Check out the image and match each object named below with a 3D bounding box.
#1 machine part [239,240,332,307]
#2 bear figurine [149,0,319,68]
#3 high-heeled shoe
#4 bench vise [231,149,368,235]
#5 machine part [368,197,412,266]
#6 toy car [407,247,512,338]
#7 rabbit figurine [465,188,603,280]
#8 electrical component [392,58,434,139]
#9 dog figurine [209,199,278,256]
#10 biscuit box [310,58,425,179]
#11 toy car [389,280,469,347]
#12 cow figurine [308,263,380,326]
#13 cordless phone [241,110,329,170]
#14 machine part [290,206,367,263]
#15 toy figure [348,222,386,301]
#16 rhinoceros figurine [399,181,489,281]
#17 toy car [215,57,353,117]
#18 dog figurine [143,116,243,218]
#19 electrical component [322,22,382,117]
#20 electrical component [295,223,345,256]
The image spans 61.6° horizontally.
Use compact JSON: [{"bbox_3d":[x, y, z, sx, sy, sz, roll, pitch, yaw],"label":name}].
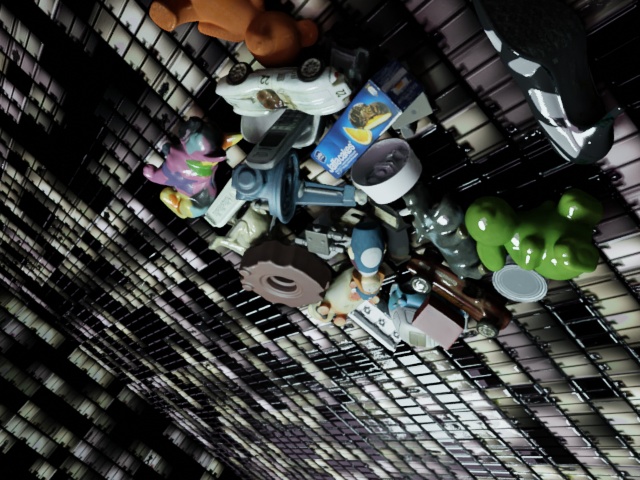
[{"bbox_3d":[-0.069,0.070,1.040,0.179,0.056,0.179,10,147,7],"label":"machine part"},{"bbox_3d":[-0.111,-0.300,0.742,0.196,0.132,0.120,43,126,-1],"label":"bear figurine"},{"bbox_3d":[0.263,-0.196,0.648,0.249,0.086,0.145,49,175,8],"label":"high-heeled shoe"},{"bbox_3d":[-0.036,-0.083,0.903,0.241,0.129,0.223,7,171,11],"label":"bench vise"},{"bbox_3d":[0.126,-0.015,0.937,0.084,0.039,0.138,28,151,41],"label":"machine part"},{"bbox_3d":[0.244,0.086,0.931,0.202,0.089,0.053,36,143,1],"label":"toy car"},{"bbox_3d":[0.285,-0.018,0.767,0.170,0.121,0.159,19,164,-3],"label":"rabbit figurine"},{"bbox_3d":[0.115,-0.196,0.756,0.078,0.045,0.102,-28,115,28],"label":"electrical component"},{"bbox_3d":[-0.107,0.004,1.114,0.190,0.121,0.172,34,149,-24],"label":"dog figurine"},{"bbox_3d":[0.058,-0.159,0.745,0.059,0.063,0.202,43,150,-3],"label":"biscuit box"},{"bbox_3d":[0.198,0.155,1.031,0.162,0.103,0.109,18,141,24],"label":"toy car"},{"bbox_3d":[0.042,0.105,1.093,0.085,0.127,0.195,37,128,-15],"label":"cow figurine"},{"bbox_3d":[-0.078,-0.163,0.817,0.147,0.184,0.088,10,137,28],"label":"cordless phone"},{"bbox_3d":[0.008,-0.004,1.018,0.079,0.079,0.243,40,144,-8],"label":"machine part"},{"bbox_3d":[0.083,0.045,0.943,0.064,0.058,0.154,3,116,16],"label":"toy figure"},{"bbox_3d":[0.207,-0.017,0.867,0.190,0.073,0.112,49,150,-20],"label":"rhinoceros figurine"},{"bbox_3d":[-0.051,-0.208,0.749,0.202,0.056,0.073,6,164,27],"label":"toy car"},{"bbox_3d":[-0.222,-0.138,1.023,0.219,0.108,0.191,-9,125,39],"label":"dog figurine"},{"bbox_3d":[0.039,-0.237,0.763,0.075,0.048,0.119,23,142,16],"label":"electrical component"},{"bbox_3d":[-0.002,-0.003,0.940,0.094,0.021,0.063,12,141,19],"label":"electrical component"}]
